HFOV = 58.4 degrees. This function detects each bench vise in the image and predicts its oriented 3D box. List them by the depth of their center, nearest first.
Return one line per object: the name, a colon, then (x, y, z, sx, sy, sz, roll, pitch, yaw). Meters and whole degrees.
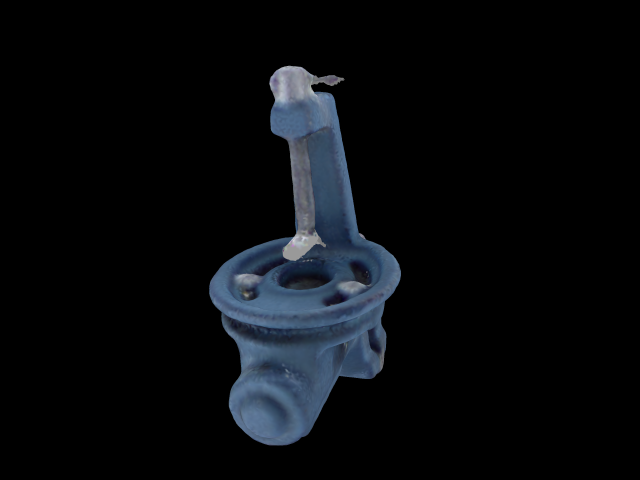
bench vise: (-0.008, 0.001, 0.401, 0.121, 0.220, 0.207, 0, 7, 2)
